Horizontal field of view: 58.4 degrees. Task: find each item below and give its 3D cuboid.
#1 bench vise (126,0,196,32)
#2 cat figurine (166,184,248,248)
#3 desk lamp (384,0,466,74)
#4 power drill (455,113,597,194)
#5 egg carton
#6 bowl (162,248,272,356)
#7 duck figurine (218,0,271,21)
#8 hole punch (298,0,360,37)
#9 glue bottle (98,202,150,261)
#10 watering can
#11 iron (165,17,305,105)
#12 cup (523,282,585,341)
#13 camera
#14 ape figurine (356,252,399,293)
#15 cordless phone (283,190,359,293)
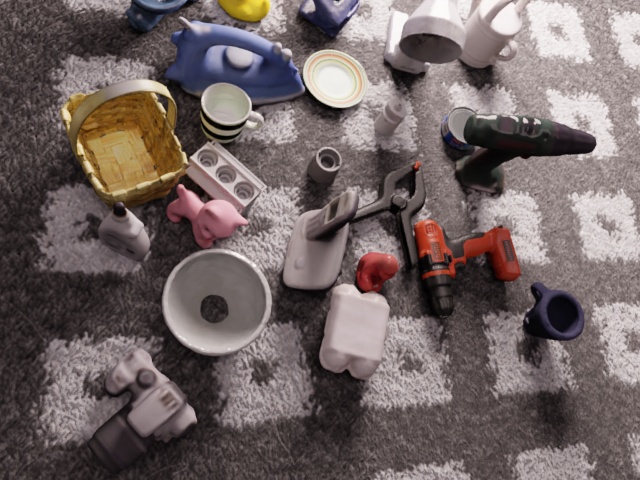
[{"bbox_3d":[-0.264,-0.493,0.994,0.121,0.219,0.207,22,67,-8],"label":"bench vise"},{"bbox_3d":[-0.182,-0.043,0.922,0.128,0.117,0.067,39,66,-1],"label":"cat figurine"},{"bbox_3d":[0.204,-0.416,1.112,0.118,0.213,0.203,13,69,-12],"label":"desk lamp"},{"bbox_3d":[0.359,-0.165,1.076,0.230,0.208,0.075,10,69,-13],"label":"power drill"},{"bbox_3d":[0.058,0.152,0.954,0.107,0.069,0.150,16,68,-11],"label":"egg carton"},{"bbox_3d":[-0.164,0.103,0.901,0.168,0.074,0.167,5,71,-15],"label":"bowl"},{"bbox_3d":[-0.142,-0.477,1.099,0.105,0.086,0.077,23,67,-8],"label":"duck figurine"},{"bbox_3d":[0.027,-0.485,1.149,0.101,0.091,0.109,34,66,-3],"label":"hole punch"},{"bbox_3d":[-0.292,-0.020,0.851,0.078,0.173,0.037,28,66,-6],"label":"glue bottle"},{"bbox_3d":[0.360,-0.459,1.184,0.173,0.193,0.101,45,66,2],"label":"watering can"},{"bbox_3d":[-0.137,-0.325,1.018,0.259,0.141,0.118,6,70,-14],"label":"iron"},{"bbox_3d":[0.410,0.135,1.051,0.092,0.095,0.118,-34,84,-24],"label":"cup"},{"bbox_3d":[-0.264,0.247,0.808,0.137,0.100,0.143,-41,87,-24],"label":"camera"},{"bbox_3d":[0.105,0.051,0.990,0.078,0.092,0.076,-9,75,-19],"label":"ape figurine"},{"bbox_3d":[0.009,0.003,0.926,0.094,0.185,0.147,14,68,-11],"label":"cordless phone"}]
